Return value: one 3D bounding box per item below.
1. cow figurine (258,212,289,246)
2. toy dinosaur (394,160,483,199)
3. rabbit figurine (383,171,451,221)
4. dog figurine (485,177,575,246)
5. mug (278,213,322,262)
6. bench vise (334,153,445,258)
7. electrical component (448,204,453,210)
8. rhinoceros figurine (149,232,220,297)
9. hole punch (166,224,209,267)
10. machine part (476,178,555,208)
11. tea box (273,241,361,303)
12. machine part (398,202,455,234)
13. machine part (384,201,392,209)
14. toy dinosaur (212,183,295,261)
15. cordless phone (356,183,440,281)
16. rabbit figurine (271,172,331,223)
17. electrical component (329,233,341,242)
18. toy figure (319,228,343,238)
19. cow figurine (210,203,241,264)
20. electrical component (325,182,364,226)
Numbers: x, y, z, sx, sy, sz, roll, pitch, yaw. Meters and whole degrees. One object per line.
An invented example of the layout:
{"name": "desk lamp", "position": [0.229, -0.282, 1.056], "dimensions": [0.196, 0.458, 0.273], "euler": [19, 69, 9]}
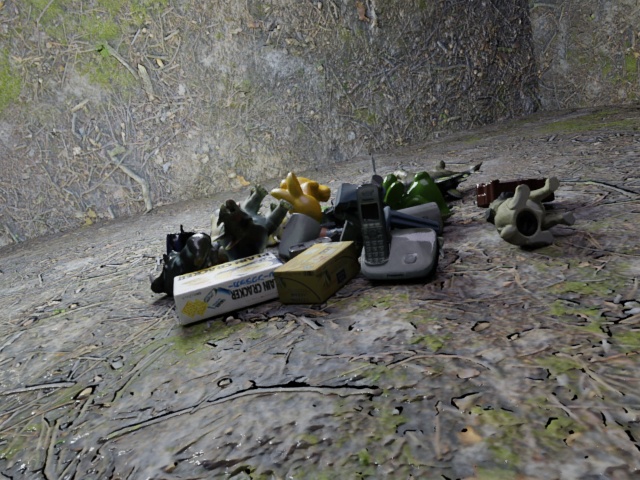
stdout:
{"name": "cow figurine", "position": [-0.137, -0.037, 1.509], "dimensions": [0.167, 0.098, 0.068], "euler": [-7, 12, 38]}
{"name": "toy dinosaur", "position": [0.288, -0.151, 1.581], "dimensions": [0.471, 0.105, 0.199], "euler": [-21, 18, -13]}
{"name": "rabbit figurine", "position": [0.210, -0.081, 1.311], "dimensions": [0.170, 0.159, 0.121], "euler": [-29, 24, -2]}
{"name": "dog figurine", "position": [0.379, -0.040, 1.081], "dimensions": [0.172, 0.121, 0.190], "euler": [-15, -1, -22]}
{"name": "mug", "position": [-0.051, 0.007, 1.264], "dimensions": [0.081, 0.109, 0.107], "euler": [17, 68, 24]}
{"name": "bench vise", "position": [0.143, -0.037, 1.098], "dimensions": [0.241, 0.223, 0.129], "euler": [13, 36, -2]}
{"name": "electrical component", "position": [0.303, -0.077, 1.423], "dimensions": [0.094, 0.021, 0.063], "euler": [-20, 16, -30]}
{"name": "rhinoceros figurine", "position": [-0.311, 0.061, 1.205], "dimensions": [0.190, 0.112, 0.073], "euler": [-43, -23, 22]}
{"name": "hole punch", "position": [-0.345, 0.038, 1.329], "dimensions": [0.092, 0.142, 0.115], "euler": [-7, -7, 17]}
{"name": "machine part", "position": [0.453, -0.109, 1.248], "dimensions": [0.179, 0.056, 0.179], "euler": [-3, -2, 0]}
{"name": "tea box", "position": [-0.002, 0.060, 1.044], "dimensions": [0.098, 0.068, 0.169], "euler": [-4, 17, 33]}
{"name": "machine part", "position": [0.190, -0.032, 1.226], "dimensions": [0.243, 0.079, 0.079], "euler": [-12, 13, -2]}
{"name": "machine part", "position": [0.118, -0.053, 1.295], "dimensions": [0.039, 0.084, 0.138], "euler": [-38, -15, -46]}
{"name": "toy dinosaur", "position": [-0.169, -0.029, 1.325], "dimensions": [0.192, 0.131, 0.405], "euler": [-55, 2, -6]}
{"name": "cordless phone", "position": [0.140, -0.019, 0.990], "dimensions": [0.147, 0.184, 0.089], "euler": [-5, 11, 31]}
{"name": "rabbit figurine", "position": [-0.041, -0.106, 1.415], "dimensions": [0.122, 0.162, 0.173], "euler": [-42, 29, 12]}
{"name": "electrical component", "position": [0.025, 0.019, 1.253], "dimensions": [0.078, 0.045, 0.102], "euler": [-38, -3, 29]}
{"name": "toy figure", "position": [-0.002, -0.005, 1.347], "dimensions": [0.155, 0.057, 0.064], "euler": [1, 24, 30]}
{"name": "cow figurine", "position": [-0.268, -0.012, 1.466], "dimensions": [0.127, 0.085, 0.195], "euler": [-13, 42, 3]}
{"name": "electrical component", "position": [0.077, -0.092, 1.403], "dimensions": [0.134, 0.058, 0.115], "euler": [-32, 10, 4]}
